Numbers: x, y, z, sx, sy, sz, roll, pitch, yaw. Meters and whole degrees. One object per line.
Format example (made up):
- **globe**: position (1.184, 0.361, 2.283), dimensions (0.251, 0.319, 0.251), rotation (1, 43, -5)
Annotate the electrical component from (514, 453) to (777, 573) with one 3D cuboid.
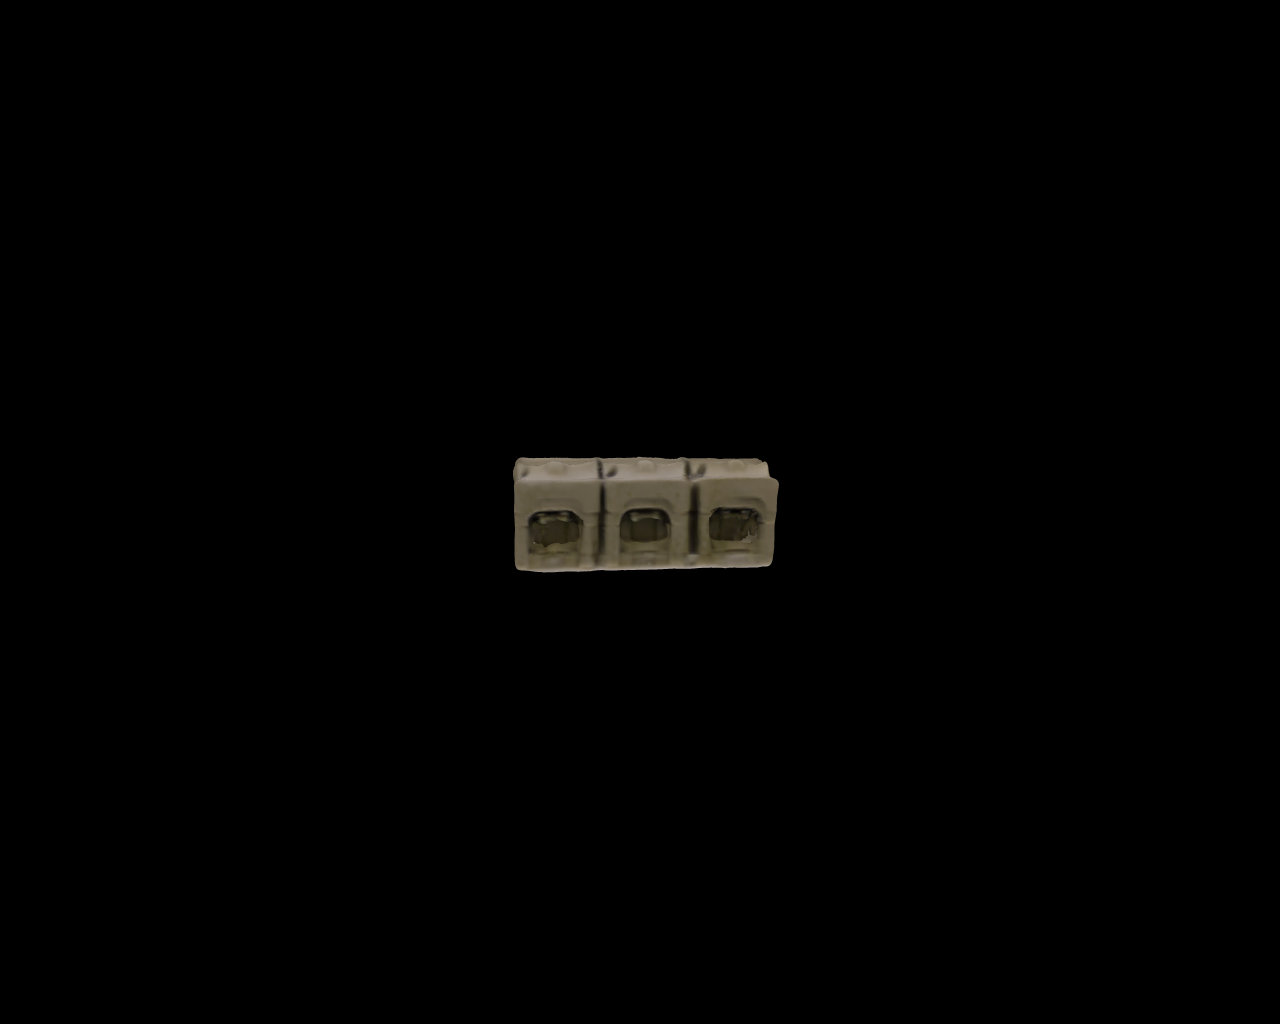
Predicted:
- **electrical component**: position (0.001, -0.003, 0.650), dimensions (0.150, 0.061, 0.089), rotation (-1, 8, -5)
